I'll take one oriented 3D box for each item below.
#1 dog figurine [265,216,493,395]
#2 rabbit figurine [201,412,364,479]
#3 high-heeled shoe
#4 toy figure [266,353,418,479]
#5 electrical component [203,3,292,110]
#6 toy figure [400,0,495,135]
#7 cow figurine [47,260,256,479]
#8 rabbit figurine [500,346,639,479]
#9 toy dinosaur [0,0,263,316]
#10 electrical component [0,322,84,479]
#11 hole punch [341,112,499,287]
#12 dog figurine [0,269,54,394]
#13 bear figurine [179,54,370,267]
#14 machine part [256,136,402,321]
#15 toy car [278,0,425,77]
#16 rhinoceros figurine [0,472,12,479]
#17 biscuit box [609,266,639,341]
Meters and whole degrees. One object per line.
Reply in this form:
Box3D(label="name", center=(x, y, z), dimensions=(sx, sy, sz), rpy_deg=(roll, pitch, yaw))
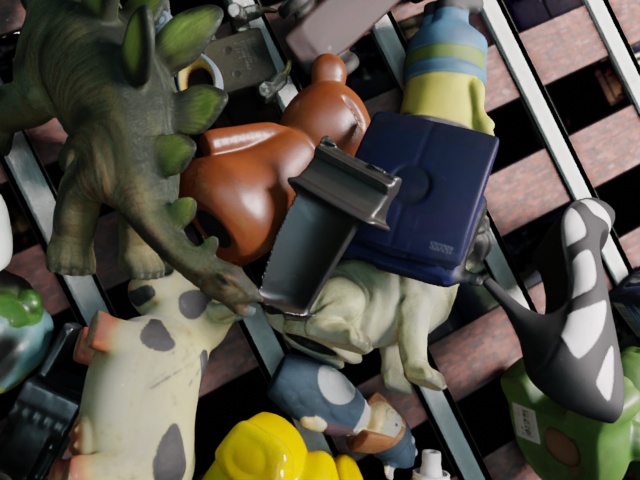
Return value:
Box3D(label="dog figurine", center=(0.059, 0.025, 0.495), dimensions=(0.172, 0.121, 0.190), rpy_deg=(27, 67, -14))
Box3D(label="rabbit figurine", center=(-0.012, 0.228, 0.423), dimensions=(0.173, 0.162, 0.122), rpy_deg=(32, 85, 19))
Box3D(label="high-heeled shoe", center=(0.252, 0.048, 0.483), dimensions=(0.249, 0.086, 0.145), rpy_deg=(-27, 62, -32))
Box3D(label="toy figure", center=(0.026, 0.158, 0.484), dimensions=(0.154, 0.058, 0.064), rpy_deg=(30, 62, -5))
Box3D(label="electrical component", center=(-0.071, -0.172, 0.505), dimensions=(0.078, 0.045, 0.102), rpy_deg=(-14, 88, -13))
Box3D(label="toy figure", center=(0.116, -0.143, 0.522), dimensions=(0.089, 0.082, 0.180), rpy_deg=(1, 89, 0))
Box3D(label="cow figurine", center=(-0.122, 0.099, 0.417), dimensions=(0.127, 0.085, 0.195), rpy_deg=(21, 54, -31))
Box3D(label="rabbit figurine", center=(0.285, 0.171, 0.511), dimensions=(0.170, 0.121, 0.159), rpy_deg=(-18, 92, -27))
Box3D(label="toy dinosaur", center=(-0.177, -0.131, 0.412), dimensions=(0.472, 0.105, 0.198), rpy_deg=(47, 111, 23))
Box3D(label="electrical component", center=(-0.213, 0.130, 0.437), dimensions=(0.048, 0.075, 0.119), rpy_deg=(28, 78, -6))
Box3D(label="hole punch", center=(0.077, -0.035, 0.436), dimensions=(0.142, 0.092, 0.116), rpy_deg=(18, 56, 17))
Box3D(label="dog figurine", center=(-0.297, 0.088, 0.351), dimensions=(0.191, 0.219, 0.108), rpy_deg=(-22, 93, -11))
Box3D(label="bear figurine", center=(-0.042, -0.069, 0.478), dimensions=(0.120, 0.132, 0.196), rpy_deg=(53, 55, -20))
Box3D(label="machine part", center=(-0.001, -0.001, 0.405), dimensions=(0.084, 0.039, 0.138), rpy_deg=(32, 98, 9))
Box3D(label="toy car", center=(0.041, -0.236, 0.522), dimensions=(0.202, 0.053, 0.089), rpy_deg=(-47, 119, -14))
Box3D(label="rhinoceros figurine", center=(-0.243, 0.189, 0.364), dimensions=(0.112, 0.190, 0.073), rpy_deg=(30, 41, 6))
Box3D(label="biscuit box", center=(0.394, 0.118, 0.561), dimensions=(0.063, 0.059, 0.202), rpy_deg=(-38, 93, -10))
